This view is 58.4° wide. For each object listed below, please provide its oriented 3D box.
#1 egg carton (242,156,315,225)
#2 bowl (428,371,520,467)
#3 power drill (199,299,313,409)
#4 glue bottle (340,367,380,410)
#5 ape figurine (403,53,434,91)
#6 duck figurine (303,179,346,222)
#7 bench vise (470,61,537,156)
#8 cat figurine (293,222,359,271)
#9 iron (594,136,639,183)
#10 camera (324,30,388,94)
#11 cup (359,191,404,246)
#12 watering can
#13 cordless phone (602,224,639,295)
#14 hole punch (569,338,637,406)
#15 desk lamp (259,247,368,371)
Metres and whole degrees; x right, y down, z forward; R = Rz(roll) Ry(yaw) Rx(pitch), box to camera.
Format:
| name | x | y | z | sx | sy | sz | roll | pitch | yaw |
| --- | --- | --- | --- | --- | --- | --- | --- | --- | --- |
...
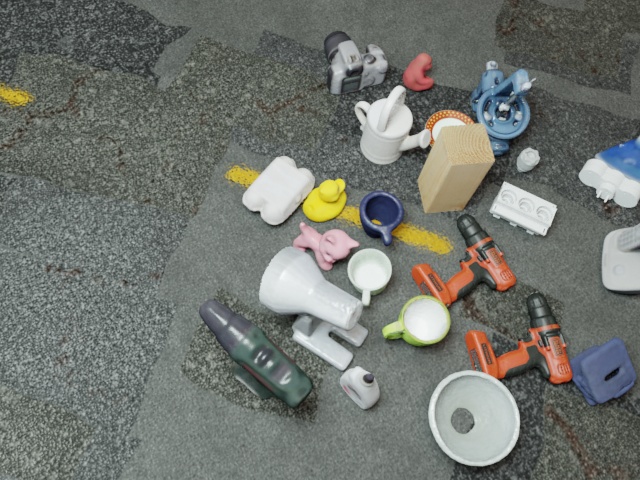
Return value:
| name | x | y | z | sx | sy | sz | roll | pitch | yaw |
| --- | --- | --- | --- | --- | --- | --- | --- | --- | --- |
| egg carton | -0.085 | -0.105 | 1.217 | 0.107 | 0.069 | 0.150 | 34 | 69 | 10 |
| bowl | 0.275 | 0.330 | 1.055 | 0.167 | 0.075 | 0.167 | 2 | 67 | -4 |
| power drill | -0.114 | 0.209 | 1.004 | 0.229 | 0.208 | 0.076 | 37 | 69 | 11 |
| glue bottle | 0.076 | 0.256 | 1.018 | 0.078 | 0.173 | 0.037 | 42 | 70 | 13 |
| ape figurine | 0.239 | -0.404 | 1.357 | 0.076 | 0.092 | 0.078 | -1 | 67 | -5 |
| duck figurine | 0.012 | -0.091 | 1.209 | 0.105 | 0.086 | 0.077 | -35 | 73 | -17 |
| bench vise | 0.393 | -0.321 | 1.264 | 0.121 | 0.220 | 0.207 | -18 | 69 | -11 |
| cat figurine | 0.011 | 0.004 | 1.151 | 0.127 | 0.118 | 0.067 | 31 | 68 | 9 |
| iron | 0.771 | -0.189 | 1.279 | 0.258 | 0.141 | 0.119 | 13 | 66 | 1 |
| camera | 0.074 | -0.435 | 1.353 | 0.143 | 0.101 | 0.136 | -16 | 69 | -11 |
| cup | 0.125 | -0.031 | 1.187 | 0.092 | 0.095 | 0.117 | -9 | 68 | -8 |
| watering can | 0.155 | -0.252 | 1.230 | 0.173 | 0.194 | 0.101 | 13 | 66 | 1 |
| cordless phone | 0.654 | 0.024 | 1.155 | 0.094 | 0.185 | 0.147 | 12 | 66 | 1 |
| hole punch | 0.549 | 0.253 | 1.100 | 0.109 | 0.091 | 0.101 | -28 | 71 | -15 |
| desk lamp | -0.004 | 0.124 | 1.046 | 0.203 | 0.213 | 0.118 | 31 | 68 | 9 |
